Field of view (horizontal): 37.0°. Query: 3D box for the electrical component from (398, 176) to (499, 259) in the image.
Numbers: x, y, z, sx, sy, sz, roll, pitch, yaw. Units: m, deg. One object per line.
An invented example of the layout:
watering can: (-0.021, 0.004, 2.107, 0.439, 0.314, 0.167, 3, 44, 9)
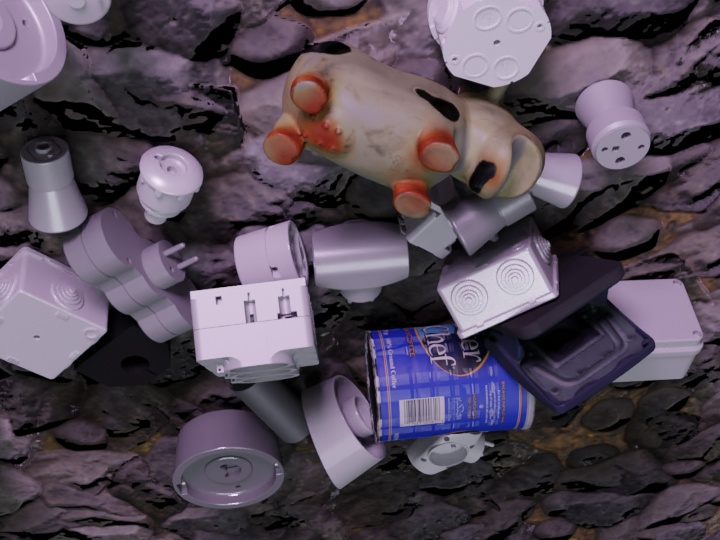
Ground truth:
electrical component: (0.069, -0.046, 0.866, 0.081, 0.042, 0.064, 26, 126, -31)

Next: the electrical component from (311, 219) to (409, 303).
electrical component: (0.000, 0.000, 0.901, 0.077, 0.044, 0.079, -5, 137, -4)

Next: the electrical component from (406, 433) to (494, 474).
electrical component: (0.101, 0.176, 1.105, 0.079, 0.044, 0.077, 20, 130, -27)

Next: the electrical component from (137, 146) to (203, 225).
electrical component: (-0.148, -0.060, 0.815, 0.048, 0.048, 0.062, 10, 141, -19)

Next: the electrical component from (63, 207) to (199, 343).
electrical component: (-0.166, -0.001, 0.867, 0.074, 0.052, 0.138, -24, 135, 16)

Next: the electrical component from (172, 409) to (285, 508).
electrical component: (-0.130, 0.181, 1.060, 0.108, 0.060, 0.108, -5, 137, -5)

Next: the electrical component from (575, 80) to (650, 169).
electrical component: (0.190, -0.109, 0.809, 0.045, 0.055, 0.045, -5, 137, -4)

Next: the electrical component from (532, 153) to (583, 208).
electrical component: (0.136, -0.077, 0.846, 0.065, 0.044, 0.044, 12, 133, -14)

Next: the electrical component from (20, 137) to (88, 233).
electrical component: (-0.229, -0.066, 0.798, 0.044, 0.044, 0.065, -4, 132, -5)

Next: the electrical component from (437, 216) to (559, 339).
electrical component: (0.113, 0.004, 0.887, 0.100, 0.099, 0.048, -26, 104, 18)

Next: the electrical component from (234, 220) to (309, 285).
electrical component: (-0.072, -0.008, 0.875, 0.047, 0.055, 0.055, -13, 137, 9)

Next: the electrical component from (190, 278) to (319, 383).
electrical component: (-0.082, 0.054, 0.881, 0.089, 0.061, 0.150, -7, 170, -2)

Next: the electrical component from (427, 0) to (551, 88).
electrical component: (0.088, -0.169, 0.732, 0.080, 0.051, 0.080, -5, 137, -4)

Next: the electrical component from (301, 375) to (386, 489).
electrical component: (-0.020, 0.152, 1.023, 0.064, 0.099, 0.099, -32, 133, 14)

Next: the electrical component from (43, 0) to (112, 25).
electrical component: (-0.170, -0.183, 0.654, 0.040, 0.078, 0.040, -5, 137, -4)

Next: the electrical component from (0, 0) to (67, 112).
electrical component: (-0.244, -0.146, 0.664, 0.060, 0.108, 0.108, -29, 134, 28)

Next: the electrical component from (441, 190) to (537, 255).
electrical component: (0.100, -0.046, 0.813, 0.065, 0.044, 0.044, -31, 134, 4)

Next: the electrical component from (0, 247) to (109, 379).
electrical component: (-0.267, 0.039, 0.896, 0.100, 0.048, 0.100, 31, 124, -34)

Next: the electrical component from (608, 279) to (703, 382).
electrical component: (0.244, 0.054, 0.975, 0.113, 0.078, 0.057, -2, 140, -7)
